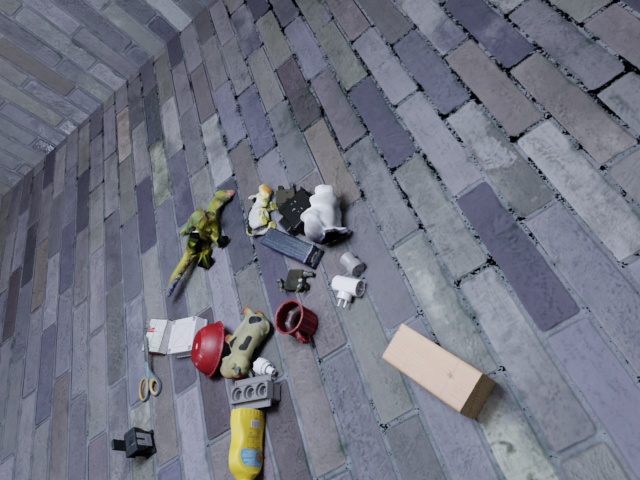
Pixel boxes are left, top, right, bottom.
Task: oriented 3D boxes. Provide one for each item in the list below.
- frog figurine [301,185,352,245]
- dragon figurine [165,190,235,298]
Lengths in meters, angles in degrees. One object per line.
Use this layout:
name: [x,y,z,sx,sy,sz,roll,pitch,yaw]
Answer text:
frog figurine: [0.004,-0.072,1.434,0.120,0.138,0.162,-46,60,47]
dragon figurine: [-0.428,-0.011,1.781,0.410,0.121,0.246,-51,29,-1]
